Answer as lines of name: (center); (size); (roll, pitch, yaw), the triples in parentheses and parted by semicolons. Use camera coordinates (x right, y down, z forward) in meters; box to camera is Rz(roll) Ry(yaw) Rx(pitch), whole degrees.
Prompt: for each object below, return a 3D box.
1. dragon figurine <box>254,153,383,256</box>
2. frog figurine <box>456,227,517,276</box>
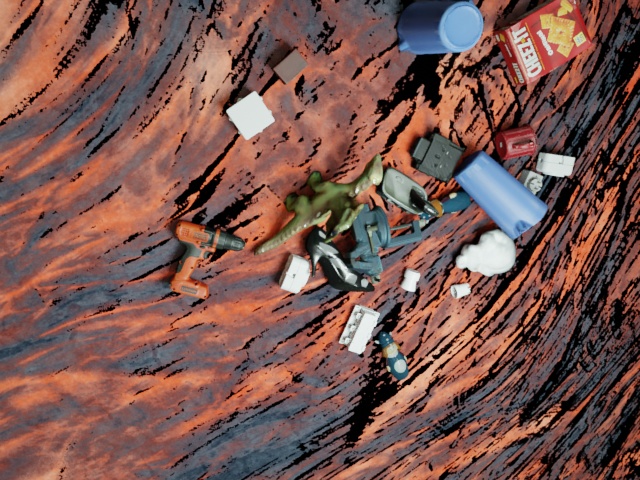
dragon figurine: (0.004, -0.065, 1.298); (0.410, 0.245, 0.121); (-45, 113, 0)
frog figurine: (0.475, 0.040, 1.479); (0.160, 0.125, 0.134); (-13, 126, -20)
